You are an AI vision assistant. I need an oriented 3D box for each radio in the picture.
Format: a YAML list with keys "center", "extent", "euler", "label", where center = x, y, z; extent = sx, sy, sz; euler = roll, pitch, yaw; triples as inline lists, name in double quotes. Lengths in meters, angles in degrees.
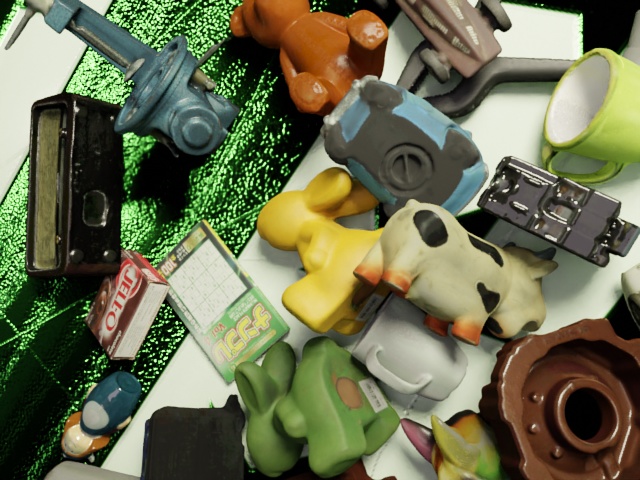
- center: [-0.312, -0.064, 0.681]
  extent: [0.131, 0.073, 0.229]
  euler: [1, 90, 43]
  label: "radio"

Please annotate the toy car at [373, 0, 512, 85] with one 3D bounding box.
- center: [0.113, -0.243, 0.548]
  extent: [0.089, 0.053, 0.202]
  euler: [-35, 57, 17]
  label: "toy car"

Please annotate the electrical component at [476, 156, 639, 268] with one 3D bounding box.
- center: [0.222, -0.025, 0.503]
  extent: [0.134, 0.115, 0.058]
  euler: [28, 102, 16]
  label: "electrical component"

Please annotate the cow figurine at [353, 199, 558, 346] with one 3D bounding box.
- center: [0.142, 0.031, 0.512]
  extent: [0.195, 0.085, 0.127]
  euler: [33, 81, -22]
  label: "cow figurine"

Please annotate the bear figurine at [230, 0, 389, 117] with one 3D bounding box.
- center: [-0.022, -0.227, 0.583]
  extent: [0.120, 0.132, 0.196]
  euler: [-42, 83, 9]
  label: "bear figurine"

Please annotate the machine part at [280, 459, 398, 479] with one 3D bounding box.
- center: [0.015, 0.357, 0.580]
  extent: [0.201, 0.087, 0.201]
  euler: [-26, 83, 17]
  label: "machine part"

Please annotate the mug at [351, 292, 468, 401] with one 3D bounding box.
- center: [0.095, 0.118, 0.550]
  extent: [0.107, 0.109, 0.080]
  euler: [32, 112, 6]
  label: "mug"

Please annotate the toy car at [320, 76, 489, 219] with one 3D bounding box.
- center: [0.083, -0.092, 0.545]
  extent: [0.161, 0.103, 0.109]
  euler: [37, 114, -5]
  label: "toy car"

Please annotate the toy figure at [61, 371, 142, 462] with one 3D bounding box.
- center: [-0.294, 0.236, 0.701]
  extent: [0.154, 0.057, 0.064]
  euler: [-49, 55, 13]
  label: "toy figure"

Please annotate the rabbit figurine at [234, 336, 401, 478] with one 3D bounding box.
- center: [-0.030, 0.192, 0.586]
  extent: [0.170, 0.121, 0.159]
  euler: [-42, 76, 29]
  label: "rabbit figurine"

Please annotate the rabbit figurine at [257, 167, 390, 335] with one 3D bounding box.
- center: [-0.001, -0.002, 0.580]
  extent: [0.173, 0.122, 0.162]
  euler: [40, 108, 34]
  label: "rabbit figurine"

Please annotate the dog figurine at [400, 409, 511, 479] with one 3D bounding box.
- center: [0.141, 0.273, 0.509]
  extent: [0.191, 0.108, 0.219]
  euler: [-32, 80, -23]
  label: "dog figurine"

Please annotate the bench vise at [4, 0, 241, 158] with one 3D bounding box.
- center: [-0.188, -0.182, 0.574]
  extent: [0.129, 0.240, 0.224]
  euler: [-43, 35, 20]
  label: "bench vise"

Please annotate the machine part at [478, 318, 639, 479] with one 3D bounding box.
- center: [0.238, 0.160, 0.492]
  extent: [0.179, 0.056, 0.179]
  euler: [1, 72, -4]
  label: "machine part"

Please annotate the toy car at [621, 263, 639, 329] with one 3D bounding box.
- center: [0.353, 0.106, 0.490]
  extent: [0.073, 0.056, 0.201]
  euler: [-28, 82, 10]
  label: "toy car"

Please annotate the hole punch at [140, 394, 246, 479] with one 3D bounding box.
- center: [-0.152, 0.256, 0.624]
  extent: [0.092, 0.116, 0.142]
  euler: [-44, 42, 48]
  label: "hole punch"

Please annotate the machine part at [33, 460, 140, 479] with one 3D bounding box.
- center: [-0.261, 0.331, 0.674]
  extent: [0.243, 0.079, 0.079]
  euler: [4, 90, 18]
  label: "machine part"
